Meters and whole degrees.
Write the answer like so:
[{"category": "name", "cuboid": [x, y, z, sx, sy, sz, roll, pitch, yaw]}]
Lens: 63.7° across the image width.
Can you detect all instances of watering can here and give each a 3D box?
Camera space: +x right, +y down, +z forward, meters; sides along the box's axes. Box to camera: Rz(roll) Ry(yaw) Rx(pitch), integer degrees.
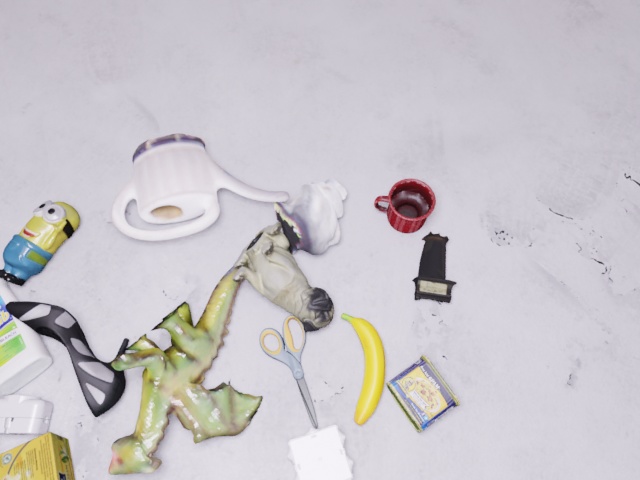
[{"category": "watering can", "cuboid": [-0.251, -0.116, 1.047, 0.348, 0.102, 0.228, -14, 65, -7]}]

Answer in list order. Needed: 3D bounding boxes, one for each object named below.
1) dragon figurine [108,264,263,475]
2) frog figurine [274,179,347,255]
[{"category": "dragon figurine", "cuboid": [-0.203, 0.228, 0.903, 0.416, 0.120, 0.243, -39, 89, -31]}, {"category": "frog figurine", "cuboid": [0.003, -0.051, 1.016, 0.161, 0.122, 0.136, -31, 102, -23]}]
